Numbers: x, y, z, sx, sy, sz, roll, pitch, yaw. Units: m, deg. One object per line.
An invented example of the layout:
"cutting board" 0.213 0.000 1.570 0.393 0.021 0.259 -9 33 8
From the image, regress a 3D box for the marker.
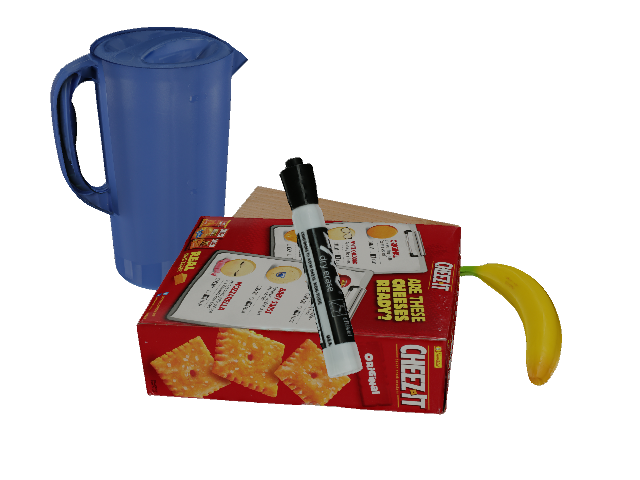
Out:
"marker" -0.001 0.013 0.575 0.020 0.121 0.020 -13 -12 -3

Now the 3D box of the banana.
"banana" 0.215 0.079 1.133 0.069 0.037 0.198 -28 37 0

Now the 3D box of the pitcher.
"pitcher" -0.160 -0.076 1.033 0.149 0.243 0.144 10 27 15

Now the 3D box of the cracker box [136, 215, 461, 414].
"cracker box" -0.007 0.051 0.791 0.214 0.072 0.164 3 29 10

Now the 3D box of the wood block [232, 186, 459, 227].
"wood block" 0.020 0.023 1.026 0.206 0.090 0.090 12 29 12
